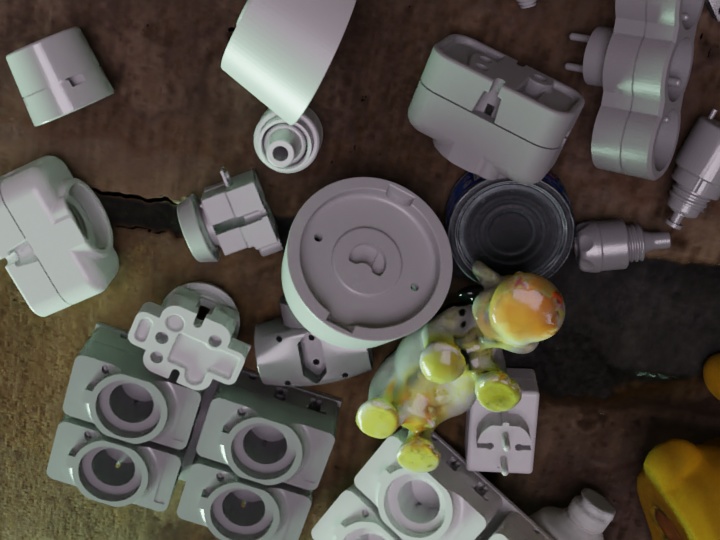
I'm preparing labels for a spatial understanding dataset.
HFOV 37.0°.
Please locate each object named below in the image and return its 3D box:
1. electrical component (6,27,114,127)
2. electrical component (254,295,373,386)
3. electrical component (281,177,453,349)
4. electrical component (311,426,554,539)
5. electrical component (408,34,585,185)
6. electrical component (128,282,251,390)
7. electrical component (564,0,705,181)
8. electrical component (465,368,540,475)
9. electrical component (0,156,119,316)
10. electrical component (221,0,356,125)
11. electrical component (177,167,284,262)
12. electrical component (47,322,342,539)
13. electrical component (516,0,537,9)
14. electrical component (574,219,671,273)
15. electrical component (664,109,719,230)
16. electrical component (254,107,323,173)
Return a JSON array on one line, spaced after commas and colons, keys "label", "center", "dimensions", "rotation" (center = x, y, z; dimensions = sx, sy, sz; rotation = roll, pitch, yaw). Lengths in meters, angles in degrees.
[{"label": "electrical component", "center": [-0.192, -0.124, 0.685], "dimensions": [0.055, 0.055, 0.047], "rotation": [-20, 105, 11]}, {"label": "electrical component", "center": [-0.035, 0.036, 0.745], "dimensions": [0.077, 0.043, 0.079], "rotation": [-8, 107, 5]}, {"label": "electrical component", "center": [0.000, 0.000, 0.703], "dimensions": [0.108, 0.060, 0.108], "rotation": [4, 73, -13]}, {"label": "electrical component", "center": [0.068, 0.209, 0.761], "dimensions": [0.186, 0.060, 0.105], "rotation": [41, 109, 12]}, {"label": "electrical component", "center": [0.082, -0.097, 0.668], "dimensions": [0.095, 0.054, 0.059], "rotation": [29, 122, 11]}, {"label": "electrical component", "center": [-0.114, 0.042, 0.744], "dimensions": [0.078, 0.057, 0.058], "rotation": [24, 111, -6]}, {"label": "electrical component", "center": [0.162, -0.130, 0.665], "dimensions": [0.074, 0.052, 0.138], "rotation": [17, 112, 30]}, {"label": "electrical component", "center": [0.099, 0.113, 0.750], "dimensions": [0.047, 0.076, 0.065], "rotation": [2, 111, 3]}, {"label": "electrical component", "center": [-0.207, -0.025, 0.724], "dimensions": [0.059, 0.053, 0.095], "rotation": [-22, 109, 12]}, {"label": "electrical component", "center": [-0.038, -0.143, 0.645], "dimensions": [0.064, 0.099, 0.099], "rotation": [33, 110, -3]}, {"label": "electrical component", "center": [-0.089, -0.034, 0.720], "dimensions": [0.055, 0.048, 0.066], "rotation": [-20, 109, 3]}, {"label": "electrical component", "center": [-0.119, 0.123, 0.774], "dimensions": [0.186, 0.060, 0.105], "rotation": [18, 111, -4]}, {"label": "electrical component", "center": [0.093, -0.198, 0.646], "dimensions": [0.043, 0.043, 0.081], "rotation": [-13, 110, 8]}, {"label": "electrical component", "center": [0.175, -0.017, 0.717], "dimensions": [0.061, 0.035, 0.035], "rotation": [-5, 111, 3]}, {"label": "electrical component", "center": [0.221, -0.062, 0.693], "dimensions": [0.040, 0.040, 0.078], "rotation": [23, 111, -6]}, {"label": "electrical component", "center": [-0.047, -0.082, 0.688], "dimensions": [0.043, 0.062, 0.043], "rotation": [1, 111, 3]}]
